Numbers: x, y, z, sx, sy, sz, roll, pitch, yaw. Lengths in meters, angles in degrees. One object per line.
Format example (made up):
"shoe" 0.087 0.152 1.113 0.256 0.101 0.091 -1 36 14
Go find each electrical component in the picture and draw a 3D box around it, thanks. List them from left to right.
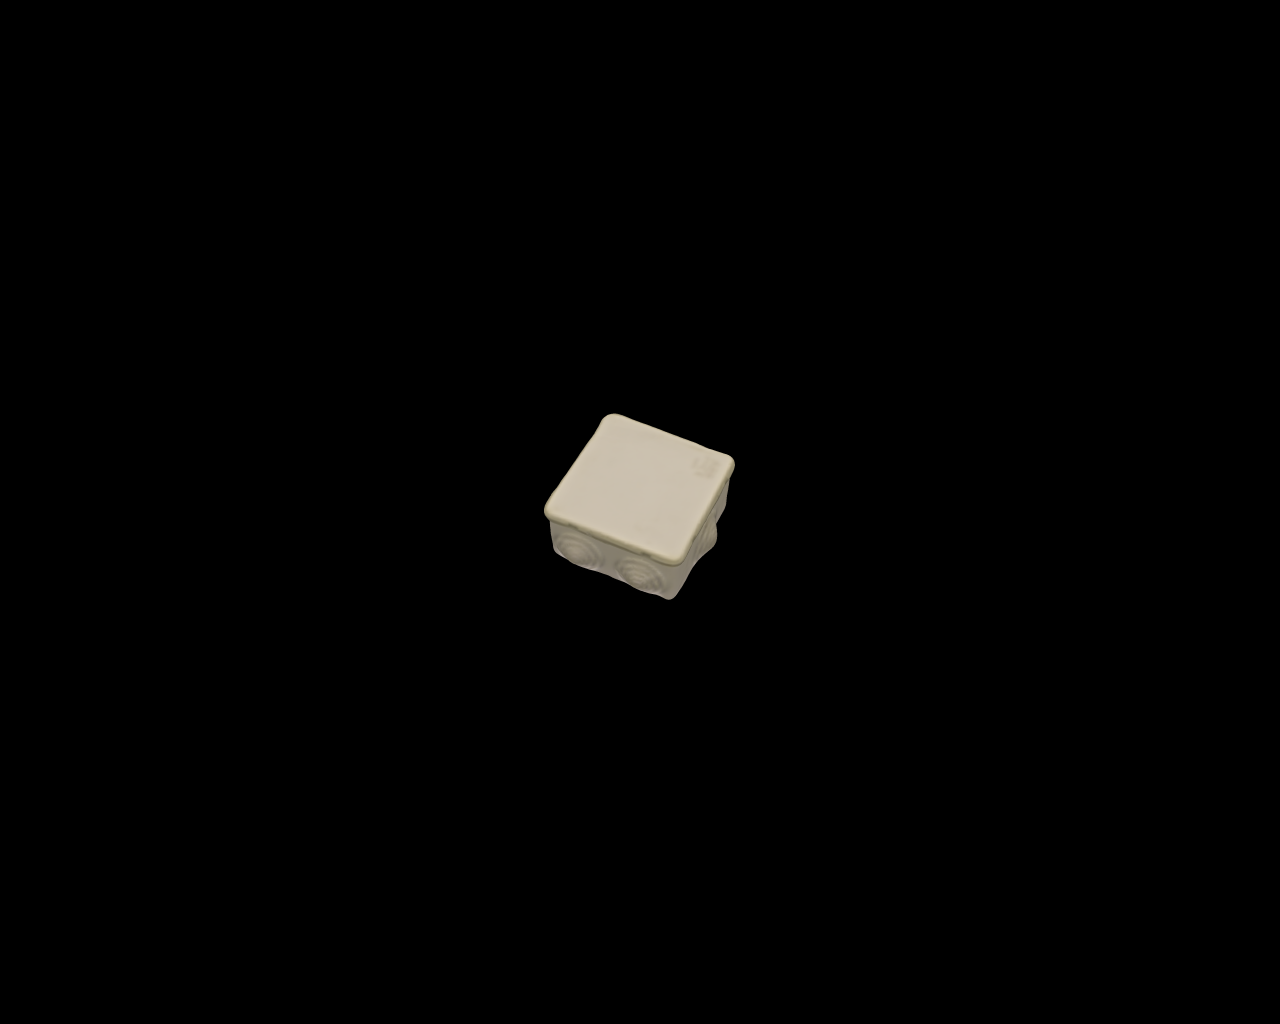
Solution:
"electrical component" 0.001 -0.003 0.650 0.100 0.100 0.048 21 -34 15
